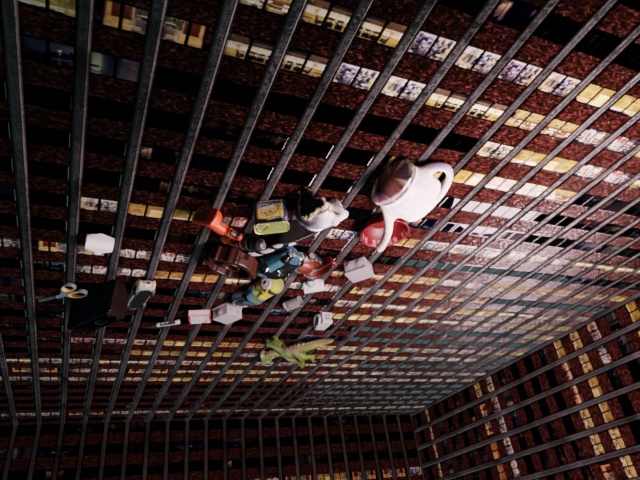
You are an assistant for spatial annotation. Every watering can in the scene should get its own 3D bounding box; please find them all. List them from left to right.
[{"bbox_3d":[0.234,-0.103,1.492,0.222,0.106,0.343,24,117,-41],"label":"watering can"}]

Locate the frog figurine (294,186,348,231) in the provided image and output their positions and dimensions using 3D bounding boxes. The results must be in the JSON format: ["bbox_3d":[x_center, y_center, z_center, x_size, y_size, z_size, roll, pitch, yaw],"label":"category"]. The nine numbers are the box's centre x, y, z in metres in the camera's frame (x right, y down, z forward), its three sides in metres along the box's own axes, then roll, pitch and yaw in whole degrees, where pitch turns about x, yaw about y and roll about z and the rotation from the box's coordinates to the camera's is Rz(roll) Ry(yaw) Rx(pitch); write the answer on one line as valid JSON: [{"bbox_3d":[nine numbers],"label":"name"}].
[{"bbox_3d":[0.005,-0.076,1.508,0.138,0.124,0.158,13,170,32],"label":"frog figurine"}]

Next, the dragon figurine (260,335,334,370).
[{"bbox_3d":[-0.143,0.501,2.403,0.241,0.125,0.403,23,136,-28],"label":"dragon figurine"}]
